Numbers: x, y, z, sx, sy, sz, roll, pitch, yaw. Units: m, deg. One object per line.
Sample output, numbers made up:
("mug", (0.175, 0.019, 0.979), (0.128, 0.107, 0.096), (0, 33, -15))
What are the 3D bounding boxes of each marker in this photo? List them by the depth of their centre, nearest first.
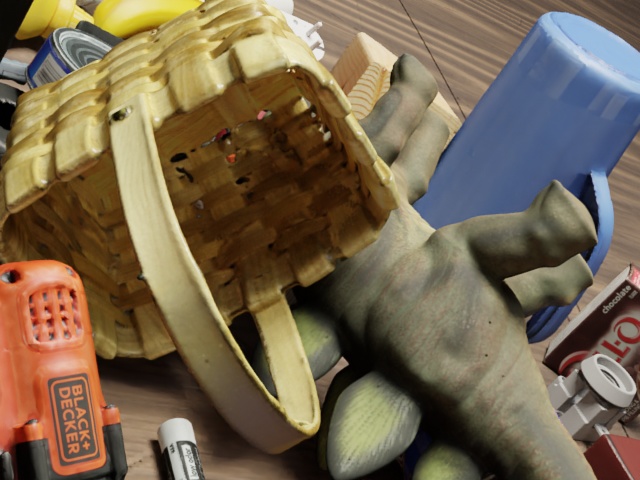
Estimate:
("marker", (-0.060, 0.140, 0.526), (0.020, 0.020, 0.121), (17, 32, -34))

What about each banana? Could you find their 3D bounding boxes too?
("banana", (-0.125, -0.177, 0.904), (0.037, 0.070, 0.197), (43, 26, 29))

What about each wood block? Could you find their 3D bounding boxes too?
("wood block", (0.049, -0.110, 0.930), (0.090, 0.091, 0.206), (34, 14, -10))

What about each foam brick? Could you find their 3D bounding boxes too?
("foam brick", (0.191, 0.175, 0.709), (0.051, 0.078, 0.053), (16, 35, -37))

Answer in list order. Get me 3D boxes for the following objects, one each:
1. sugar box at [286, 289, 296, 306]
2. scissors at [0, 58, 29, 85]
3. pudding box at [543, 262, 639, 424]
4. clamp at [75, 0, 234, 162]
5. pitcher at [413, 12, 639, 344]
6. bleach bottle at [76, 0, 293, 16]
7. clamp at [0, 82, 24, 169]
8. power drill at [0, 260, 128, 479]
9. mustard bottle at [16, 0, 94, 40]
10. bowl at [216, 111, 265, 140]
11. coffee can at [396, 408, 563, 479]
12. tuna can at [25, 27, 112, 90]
("sugar box", (-0.005, 0.001, 0.786), (0.093, 0.048, 0.176), (42, 28, 6))
("scissors", (-0.206, -0.112, 0.706), (0.201, 0.016, 0.096), (13, 7, -28))
("pudding box", (0.256, 0.087, 0.888), (0.090, 0.114, 0.039), (37, 31, 1))
("clamp", (-0.089, -0.121, 0.772), (0.171, 0.120, 0.039), (52, -14, 22))
("pitcher", (0.164, -0.046, 0.843), (0.149, 0.243, 0.145), (29, 30, -2))
("bleach bottle", (-0.137, -0.228, 0.977), (0.103, 0.068, 0.250), (46, 30, 23))
("clamp", (-0.169, -0.063, 0.700), (0.209, 0.036, 0.165), (21, 26, -31))
("power drill", (-0.155, 0.104, 0.382), (0.187, 0.057, 0.184), (-4, 80, -43))
("mustard bottle", (-0.256, -0.194, 0.779), (0.191, 0.058, 0.096), (21, 16, -28))
("bowl", (-0.068, -0.113, 0.851), (0.162, 0.055, 0.162), (32, 17, -11))
("coffee can", (0.091, 0.111, 0.660), (0.102, 0.103, 0.140), (17, 33, -34))
("tuna can", (-0.149, -0.101, 0.705), (0.086, 0.034, 0.086), (35, 21, -15))
